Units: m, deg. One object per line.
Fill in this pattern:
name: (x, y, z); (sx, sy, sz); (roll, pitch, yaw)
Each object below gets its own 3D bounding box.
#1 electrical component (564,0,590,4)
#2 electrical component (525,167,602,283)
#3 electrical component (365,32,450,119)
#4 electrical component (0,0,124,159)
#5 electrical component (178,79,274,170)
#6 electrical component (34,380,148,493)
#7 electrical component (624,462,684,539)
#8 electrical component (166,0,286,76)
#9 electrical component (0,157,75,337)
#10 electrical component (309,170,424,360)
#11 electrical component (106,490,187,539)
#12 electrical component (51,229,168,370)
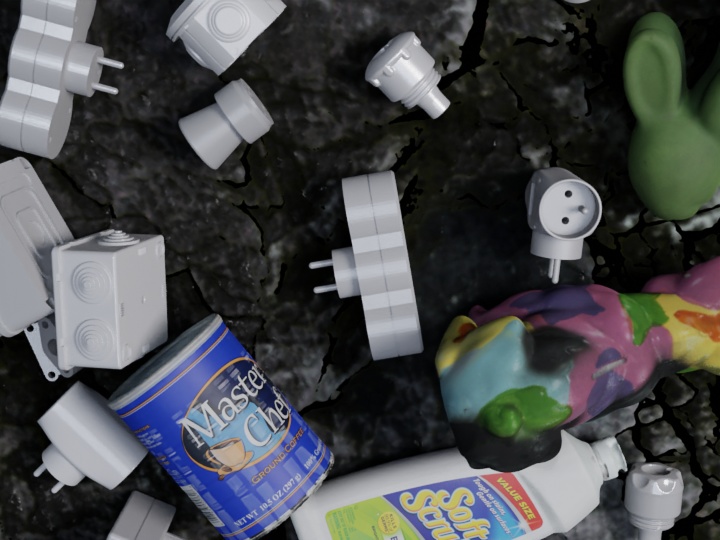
electrical component: (0.155, -0.213, 0.743); (0.040, 0.078, 0.040); (0, 86, 1)
electrical component: (0.143, -0.031, 0.776); (0.043, 0.077, 0.079); (5, 102, 1)
electrical component: (0.038, -0.136, 0.775); (0.048, 0.048, 0.062); (-44, 104, 8)
electrical component: (-0.207, -0.146, 0.771); (0.074, 0.052, 0.138); (15, 101, -2)
electrical component: (-0.097, -0.106, 0.781); (0.055, 0.045, 0.045); (-35, 98, 7)
electrical component: (-0.218, 0.139, 0.831); (0.079, 0.043, 0.077); (-43, 97, 8)
electrical component: (0.227, 0.183, 0.833); (0.043, 0.043, 0.062); (2, 102, 1)
electrical component: (-0.093, -0.178, 0.751); (0.080, 0.080, 0.051); (-44, 102, 8)
electrical component: (-0.256, -0.016, 0.781); (0.057, 0.078, 0.113); (-25, 100, 19)
electrical component: (0.000, 0.000, 0.796); (0.074, 0.052, 0.138); (-10, 100, 3)
electrical component: (-0.156, 0.218, 0.825); (0.076, 0.083, 0.047); (23, 100, -4)
electrical component: (-0.178, 0.021, 0.781); (0.048, 0.100, 0.099); (2, 101, 13)
